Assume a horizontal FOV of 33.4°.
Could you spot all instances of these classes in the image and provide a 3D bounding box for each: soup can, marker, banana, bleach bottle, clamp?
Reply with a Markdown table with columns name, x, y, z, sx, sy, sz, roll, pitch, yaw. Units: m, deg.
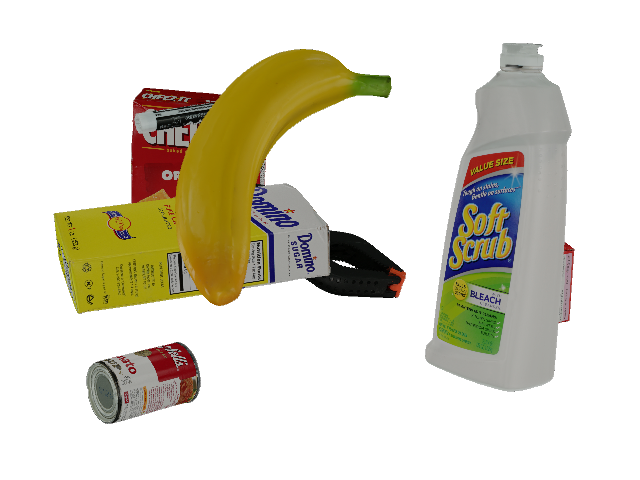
| name | x | y | z | sx | sy | sz | roll | pitch | yaw |
| --- | --- | --- | --- | --- | --- | --- | --- | --- | --- |
| soup can | -0.189 | 0.151 | 1.137 | 0.102 | 0.068 | 0.069 | -10 | 7 | -41 |
| marker | -0.115 | -0.119 | 1.004 | 0.120 | 0.020 | 0.020 | -13 | 6 | -25 |
| banana | -0.029 | -0.047 | 0.532 | 0.070 | 0.037 | 0.197 | 19 | 46 | 16 |
| bleach bottle | 0.136 | -0.021 | 0.800 | 0.067 | 0.251 | 0.103 | -8 | 15 | -38 |
| clamp | -0.015 | 0.016 | 1.137 | 0.210 | 0.036 | 0.164 | 24 | 35 | 12 |

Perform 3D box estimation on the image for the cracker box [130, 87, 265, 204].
| name | x | y | z | sx | sy | sz | roll | pitch | yaw |
| --- | --- | --- | --- | --- | --- | --- | --- | --- | --- |
| cracker box | -0.154 | -0.076 | 1.354 | 0.164 | 0.214 | 0.072 | 5 | 22 | 2 |

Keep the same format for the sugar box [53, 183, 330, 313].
| name | x | y | z | sx | sy | sz | roll | pitch | yaw |
| --- | --- | --- | --- | --- | --- | --- | --- | --- | --- |
| sugar box | -0.090 | 0.002 | 0.742 | 0.176 | 0.048 | 0.093 | -11 | 26 | -16 |

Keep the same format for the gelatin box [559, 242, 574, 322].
| name | x | y | z | sx | sy | sz | roll | pitch | yaw |
| --- | --- | --- | --- | --- | --- | --- | --- | --- | --- |
| gelatin box | 0.234 | 0.034 | 1.125 | 0.030 | 0.089 | 0.073 | -12 | 29 | -15 |
